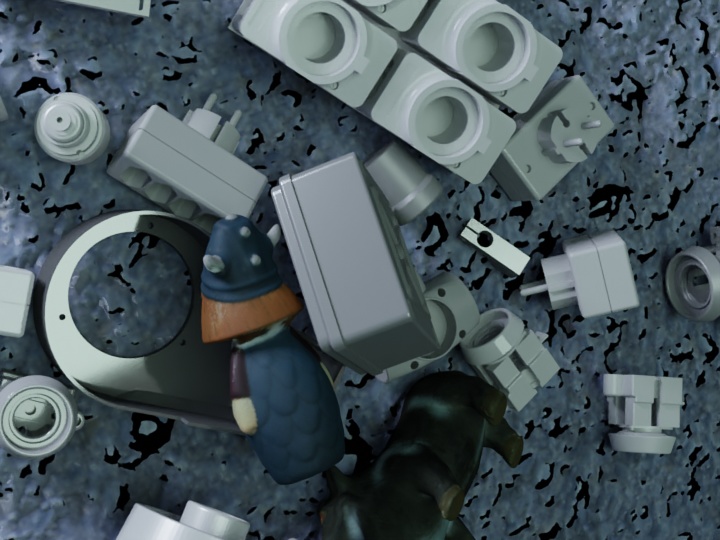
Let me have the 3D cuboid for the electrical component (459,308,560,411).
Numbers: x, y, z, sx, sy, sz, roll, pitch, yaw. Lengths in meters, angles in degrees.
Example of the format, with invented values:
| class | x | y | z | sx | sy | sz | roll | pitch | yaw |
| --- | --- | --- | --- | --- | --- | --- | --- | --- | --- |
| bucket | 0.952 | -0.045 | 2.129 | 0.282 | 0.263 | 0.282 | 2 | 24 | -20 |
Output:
| class | x | y | z | sx | sy | sz | roll | pitch | yaw |
| --- | --- | --- | --- | --- | --- | --- | --- | --- | --- |
| electrical component | 0.101 | 0.060 | 0.750 | 0.066 | 0.048 | 0.055 | -43 | 114 | -15 |

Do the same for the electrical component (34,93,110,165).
| class | x | y | z | sx | sy | sz | roll | pitch | yaw |
| --- | --- | --- | --- | --- | --- | --- | --- | --- | --- |
| electrical component | -0.168 | -0.083 | 0.624 | 0.040 | 0.078 | 0.040 | 0 | 92 | -7 |

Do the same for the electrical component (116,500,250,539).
| class | x | y | z | sx | sy | sz | roll | pitch | yaw |
| --- | --- | --- | --- | --- | --- | --- | --- | --- | --- |
| electrical component | -0.095 | 0.174 | 0.645 | 0.108 | 0.108 | 0.060 | 26 | 76 | -20 |

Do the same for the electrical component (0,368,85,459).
| class | x | y | z | sx | sy | sz | roll | pitch | yaw |
| --- | --- | --- | --- | --- | --- | --- | --- | --- | --- |
| electrical component | -0.192 | 0.084 | 0.629 | 0.066 | 0.055 | 0.048 | 18 | 85 | -21 |

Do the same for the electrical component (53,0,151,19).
| class | x | y | z | sx | sy | sz | roll | pitch | yaw |
| --- | --- | --- | --- | --- | --- | --- | --- | --- | --- |
| electrical component | -0.181 | -0.193 | 0.619 | 0.121 | 0.063 | 0.078 | 7 | 89 | -22 |

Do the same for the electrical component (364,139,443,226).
| class | x | y | z | sx | sy | sz | roll | pitch | yaw |
| --- | --- | --- | --- | --- | --- | --- | --- | --- | --- |
| electrical component | 0.026 | -0.059 | 0.719 | 0.040 | 0.040 | 0.046 | -45 | 101 | -14 |

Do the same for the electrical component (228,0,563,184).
| class | x | y | z | sx | sy | sz | roll | pitch | yaw |
| --- | --- | --- | --- | --- | --- | --- | --- | --- | --- |
| electrical component | 0.025 | -0.147 | 0.689 | 0.186 | 0.060 | 0.105 | 30 | 97 | -20 |

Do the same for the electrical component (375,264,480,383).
| class | x | y | z | sx | sy | sz | roll | pitch | yaw |
| --- | --- | --- | --- | --- | --- | --- | --- | --- | --- |
| electrical component | 0.030 | 0.023 | 0.720 | 0.077 | 0.044 | 0.079 | -31 | 102 | -18 |

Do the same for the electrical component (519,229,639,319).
| class | x | y | z | sx | sy | sz | roll | pitch | yaw |
| --- | --- | --- | --- | --- | --- | --- | --- | --- | --- |
| electrical component | 0.151 | 0.006 | 0.761 | 0.077 | 0.065 | 0.047 | -14 | 98 | 9 |

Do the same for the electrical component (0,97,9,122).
| class | x | y | z | sx | sy | sz | roll | pitch | yaw |
| --- | --- | --- | --- | --- | --- | --- | --- | --- | --- |
| electrical component | -0.232 | -0.103 | 0.608 | 0.047 | 0.055 | 0.055 | -24 | 100 | -15 |

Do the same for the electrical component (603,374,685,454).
| class | x | y | z | sx | sy | sz | roll | pitch | yaw |
| --- | --- | --- | --- | --- | --- | --- | --- | --- | --- |
| electrical component | 0.209 | 0.106 | 0.794 | 0.066 | 0.048 | 0.055 | 6 | 82 | -21 |

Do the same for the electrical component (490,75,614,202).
| class | x | y | z | sx | sy | sz | roll | pitch | yaw |
| --- | --- | --- | --- | --- | --- | --- | --- | --- | --- |
| electrical component | 0.138 | -0.092 | 0.742 | 0.083 | 0.076 | 0.047 | -44 | 106 | -15 |

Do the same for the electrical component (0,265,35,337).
| class | x | y | z | sx | sy | sz | roll | pitch | yaw |
| --- | --- | --- | --- | --- | --- | --- | --- | --- | --- |
| electrical component | -0.237 | 0.031 | 0.613 | 0.083 | 0.047 | 0.075 | 11 | 88 | -22 |

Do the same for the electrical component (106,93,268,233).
| class | x | y | z | sx | sy | sz | roll | pitch | yaw |
| --- | --- | --- | --- | --- | --- | --- | --- | --- | --- |
| electrical component | -0.099 | -0.074 | 0.666 | 0.083 | 0.047 | 0.075 | 33 | 68 | -19 |

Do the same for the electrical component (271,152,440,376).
| class | x | y | z | sx | sy | sz | roll | pitch | yaw |
| --- | --- | --- | --- | --- | --- | --- | --- | --- | --- |
| electrical component | 0.000 | 0.000 | 0.647 | 0.056 | 0.108 | 0.108 | -21 | 73 | 8 |

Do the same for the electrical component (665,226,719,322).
| class | x | y | z | sx | sy | sz | roll | pitch | yaw |
| --- | --- | --- | --- | --- | --- | --- | --- | --- | --- |
| electrical component | 0.269 | 0.007 | 0.808 | 0.057 | 0.058 | 0.078 | -10 | 96 | -24 |
